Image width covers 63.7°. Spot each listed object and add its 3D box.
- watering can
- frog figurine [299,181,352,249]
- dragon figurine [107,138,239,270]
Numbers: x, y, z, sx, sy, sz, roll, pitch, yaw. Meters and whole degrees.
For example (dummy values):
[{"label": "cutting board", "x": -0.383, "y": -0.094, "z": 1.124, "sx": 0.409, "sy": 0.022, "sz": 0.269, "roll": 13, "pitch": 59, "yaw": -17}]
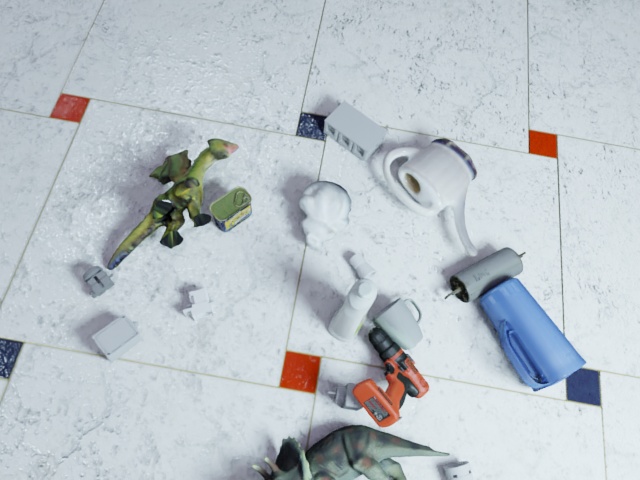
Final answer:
[{"label": "watering can", "x": 0.323, "y": -0.132, "z": 1.338, "sx": 0.227, "sy": 0.102, "sz": 0.351, "roll": -39, "pitch": 74, "yaw": -20}, {"label": "frog figurine", "x": 0.004, "y": -0.064, "z": 1.277, "sx": 0.137, "sy": 0.121, "sz": 0.163, "roll": 38, "pitch": 56, "yaw": -10}, {"label": "dragon figurine", "x": -0.371, "y": -0.114, "z": 1.268, "sx": 0.408, "sy": 0.120, "sz": 0.248, "roll": -32, "pitch": 42, "yaw": 9}]
